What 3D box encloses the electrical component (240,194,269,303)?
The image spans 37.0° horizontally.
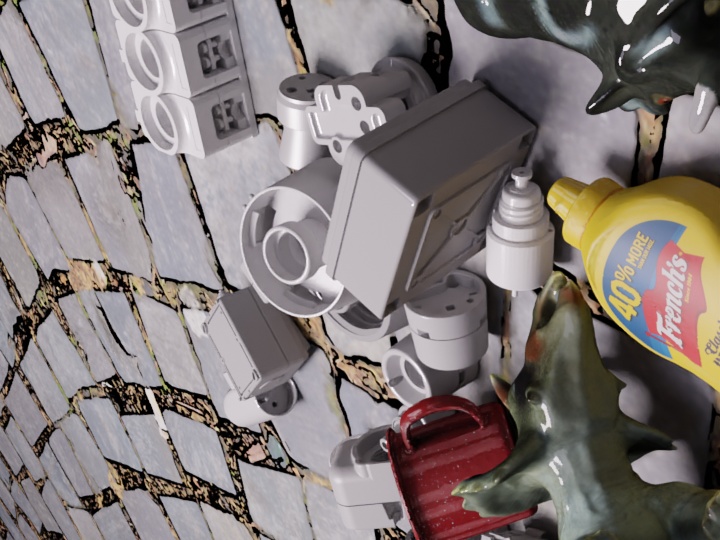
[{"bbox_3d":[-0.069,-0.025,0.857,0.076,0.047,0.065,55,148,8],"label":"electrical component"}]

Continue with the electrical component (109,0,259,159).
[{"bbox_3d":[-0.142,-0.170,0.827,0.089,0.062,0.150,24,133,43],"label":"electrical component"}]

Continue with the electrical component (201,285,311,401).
[{"bbox_3d":[-0.093,0.055,0.949,0.096,0.061,0.061,60,149,13],"label":"electrical component"}]

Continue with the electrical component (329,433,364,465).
[{"bbox_3d":[0.006,0.173,0.908,0.055,0.055,0.047,22,136,45],"label":"electrical component"}]

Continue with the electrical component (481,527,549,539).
[{"bbox_3d":[0.137,0.224,0.751,0.121,0.079,0.063,5,90,53],"label":"electrical component"}]

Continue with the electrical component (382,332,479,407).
[{"bbox_3d":[0.049,0.068,0.769,0.055,0.047,0.055,34,140,35],"label":"electrical component"}]

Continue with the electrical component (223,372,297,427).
[{"bbox_3d":[-0.103,0.106,1.014,0.079,0.043,0.077,61,148,-1],"label":"electrical component"}]

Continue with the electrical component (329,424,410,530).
[{"bbox_3d":[0.028,0.158,0.832,0.095,0.053,0.059,-9,113,16],"label":"electrical component"}]

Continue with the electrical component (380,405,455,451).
[{"bbox_3d":[0.041,0.116,0.805,0.035,0.061,0.035,34,140,35],"label":"electrical component"}]

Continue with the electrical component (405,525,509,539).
[{"bbox_3d":[0.071,0.219,0.823,0.050,0.089,0.055,-11,106,57],"label":"electrical component"}]

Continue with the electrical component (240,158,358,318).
[{"bbox_3d":[-0.030,-0.020,0.717,0.099,0.064,0.099,15,116,33],"label":"electrical component"}]

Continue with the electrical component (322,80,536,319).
[{"bbox_3d":[0.039,-0.042,0.637,0.056,0.109,0.108,42,144,22],"label":"electrical component"}]

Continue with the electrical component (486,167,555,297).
[{"bbox_3d":[0.095,-0.024,0.638,0.040,0.040,0.078,30,137,39],"label":"electrical component"}]

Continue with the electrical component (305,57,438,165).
[{"bbox_3d":[0.012,-0.100,0.675,0.078,0.057,0.058,11,124,50],"label":"electrical component"}]

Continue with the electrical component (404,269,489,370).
[{"bbox_3d":[0.059,0.034,0.722,0.055,0.055,0.047,25,138,42],"label":"electrical component"}]

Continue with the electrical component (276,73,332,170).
[{"bbox_3d":[-0.035,-0.103,0.750,0.045,0.045,0.055,34,139,35],"label":"electrical component"}]

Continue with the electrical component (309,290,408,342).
[{"bbox_3d":[0.000,0.000,0.769,0.108,0.060,0.108,34,140,35],"label":"electrical component"}]
